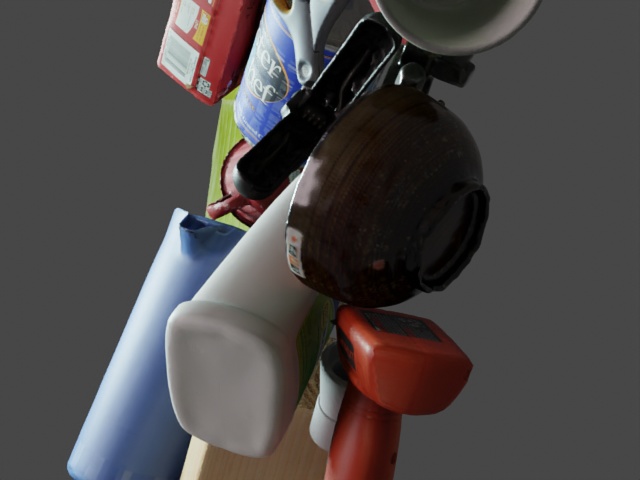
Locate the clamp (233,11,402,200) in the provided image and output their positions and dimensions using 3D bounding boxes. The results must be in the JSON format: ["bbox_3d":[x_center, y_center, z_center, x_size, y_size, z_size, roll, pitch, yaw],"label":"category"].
[{"bbox_3d":[-0.008,-0.066,0.621,0.120,0.039,0.171,-43,0,-7],"label":"clamp"}]

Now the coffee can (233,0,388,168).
[{"bbox_3d":[-0.003,-0.137,0.821,0.140,0.102,0.103,116,162,-53],"label":"coffee can"}]

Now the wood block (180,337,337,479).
[{"bbox_3d":[-0.049,0.171,0.766,0.090,0.090,0.206,-96,20,-60],"label":"wood block"}]

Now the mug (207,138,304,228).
[{"bbox_3d":[-0.045,-0.049,0.934,0.093,0.117,0.082,67,165,-6],"label":"mug"}]

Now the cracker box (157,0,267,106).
[{"bbox_3d":[-0.030,-0.228,0.889,0.213,0.072,0.164,-44,-11,-35],"label":"cracker box"}]

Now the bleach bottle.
[{"bbox_3d":[-0.004,0.004,0.630,0.250,0.068,0.103,-59,-20,-45],"label":"bleach bottle"}]

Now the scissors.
[{"bbox_3d":[0.005,-0.125,0.706,0.096,0.016,0.202,-16,87,49],"label":"scissors"}]

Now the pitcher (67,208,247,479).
[{"bbox_3d":[-0.106,0.109,0.900,0.243,0.149,0.145,-65,15,-10],"label":"pitcher"}]

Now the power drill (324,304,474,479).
[{"bbox_3d":[0.023,0.135,0.525,0.184,0.057,0.188,-131,53,-76],"label":"power drill"}]

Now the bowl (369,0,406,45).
[{"bbox_3d":[0.066,-0.189,0.656,0.162,0.055,0.162,-168,90,-79],"label":"bowl"}]
